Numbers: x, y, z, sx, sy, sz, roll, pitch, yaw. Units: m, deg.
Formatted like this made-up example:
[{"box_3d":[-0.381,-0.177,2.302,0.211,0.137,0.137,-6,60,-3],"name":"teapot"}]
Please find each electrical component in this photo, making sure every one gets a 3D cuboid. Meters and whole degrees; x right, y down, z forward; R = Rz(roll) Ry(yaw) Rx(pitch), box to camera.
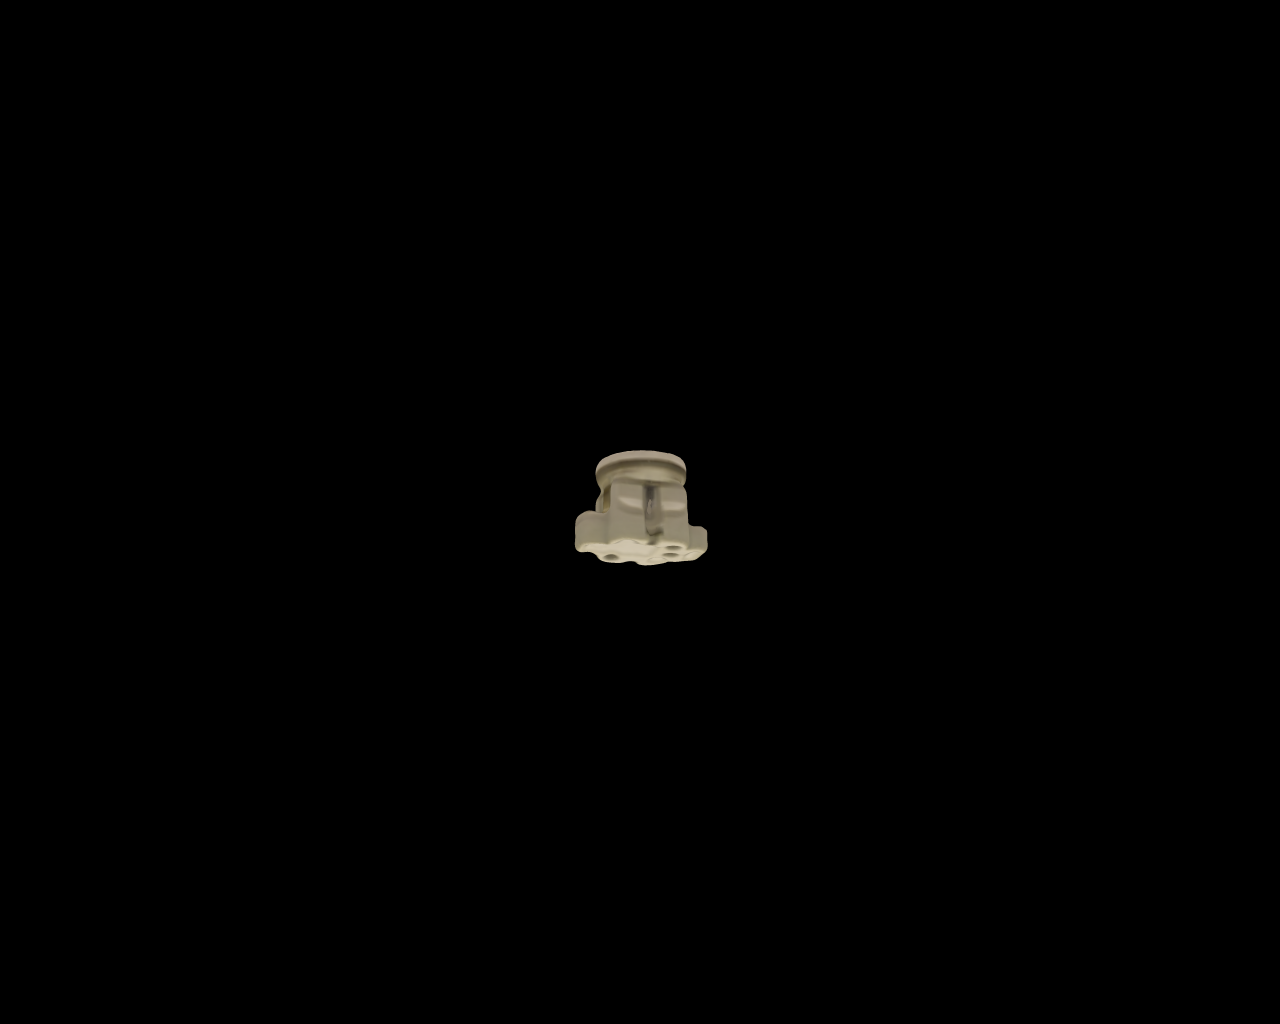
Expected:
[{"box_3d":[0.001,-0.003,0.650,0.078,0.057,0.058,6,-19,-16],"name":"electrical component"}]
